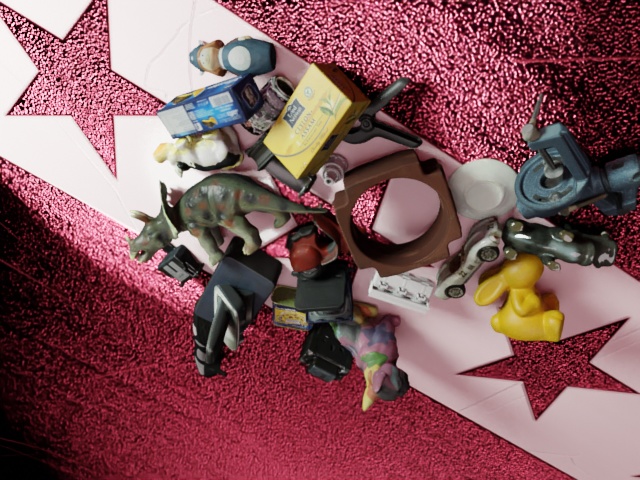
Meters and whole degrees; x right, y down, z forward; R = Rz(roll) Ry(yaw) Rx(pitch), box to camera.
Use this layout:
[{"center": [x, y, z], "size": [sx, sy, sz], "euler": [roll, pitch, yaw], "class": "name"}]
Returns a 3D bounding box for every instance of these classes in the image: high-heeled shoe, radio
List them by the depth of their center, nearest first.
[{"center": [-0.186, 0.110, 1.217], "size": [0.131, 0.073, 0.229], "euler": [28, 132, -9], "class": "radio"}, {"center": [-0.301, 0.250, 1.385], "size": [0.145, 0.086, 0.248], "euler": [11, 118, 49], "class": "high-heeled shoe"}]

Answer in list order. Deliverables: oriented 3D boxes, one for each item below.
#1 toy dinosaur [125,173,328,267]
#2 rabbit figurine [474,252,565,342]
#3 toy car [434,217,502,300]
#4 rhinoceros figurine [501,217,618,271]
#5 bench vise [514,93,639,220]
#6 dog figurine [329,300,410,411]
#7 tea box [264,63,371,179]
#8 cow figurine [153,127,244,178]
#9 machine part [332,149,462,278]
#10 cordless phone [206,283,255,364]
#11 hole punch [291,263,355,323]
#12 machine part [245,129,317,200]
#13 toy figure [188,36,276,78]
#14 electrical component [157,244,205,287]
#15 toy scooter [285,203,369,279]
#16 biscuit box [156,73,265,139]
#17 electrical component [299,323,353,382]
[{"center": [-0.197, -0.064, 1.053], "size": [0.405, 0.131, 0.192], "euler": [-22, 120, 24], "class": "toy dinosaur"}, {"center": [0.386, 0.096, 1.038], "size": [0.163, 0.122, 0.173], "euler": [2, 115, 26], "class": "rabbit figurine"}, {"center": [0.281, 0.039, 1.023], "size": [0.056, 0.073, 0.201], "euler": [24, 132, -4], "class": "toy car"}, {"center": [0.416, 0.009, 0.944], "size": [0.191, 0.112, 0.073], "euler": [12, 103, 23], "class": "rhinoceros figurine"}, {"center": [0.393, -0.109, 0.831], "size": [0.224, 0.129, 0.240], "euler": [-8, 146, 43], "class": "bench vise"}, {"center": [0.101, 0.249, 1.153], "size": [0.192, 0.219, 0.108], "euler": [22, 127, -3], "class": "dog figurine"}, {"center": [-0.008, -0.195, 0.891], "size": [0.098, 0.068, 0.169], "euler": [47, 126, 13], "class": "tea box"}, {"center": [-0.229, -0.162, 1.013], "size": [0.167, 0.068, 0.098], "euler": [-13, 129, 25], "class": "cow figurine"}, {"center": [0.138, -0.047, 0.961], "size": [0.202, 0.087, 0.200], "euler": [-20, 116, 11], "class": "machine part"}, {"center": [-0.201, 0.198, 1.123], "size": [0.089, 0.184, 0.146], "euler": [11, 132, 1], "class": "cordless phone"}, {"center": [0.013, 0.116, 1.141], "size": [0.142, 0.116, 0.092], "euler": [-7, 144, 18], "class": "hole punch"}, {"center": [-0.068, -0.139, 1.003], "size": [0.138, 0.039, 0.084], "euler": [42, 120, -17], "class": "machine part"}, {"center": [-0.150, -0.301, 0.884], "size": [0.155, 0.064, 0.057], "euler": [3, 174, 13], "class": "toy figure"}, {"center": [-0.330, 0.045, 1.220], "size": [0.075, 0.048, 0.119], "euler": [-28, 118, 31], "class": "electrical component"}, {"center": [-0.002, -0.003, 1.071], "size": [0.184, 0.075, 0.135], "euler": [-24, 119, 27], "class": "toy scooter"}, {"center": [-0.188, -0.225, 0.916], "size": [0.203, 0.063, 0.059], "euler": [-2, 128, 38], "class": "biscuit box"}, {"center": [0.018, 0.260, 1.240], "size": [0.115, 0.134, 0.058], "euler": [26, 131, -8], "class": "electrical component"}]
